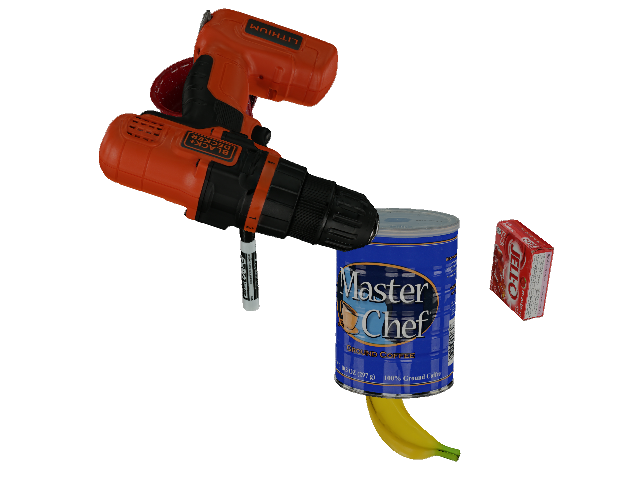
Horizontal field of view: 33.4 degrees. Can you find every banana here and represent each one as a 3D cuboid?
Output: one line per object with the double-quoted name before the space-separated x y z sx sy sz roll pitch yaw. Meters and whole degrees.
"banana" 0.081 0.174 1.123 0.069 0.037 0.198 10 24 -19

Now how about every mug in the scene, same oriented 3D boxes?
"mug" -0.097 -0.120 0.997 0.093 0.081 0.117 21 52 27

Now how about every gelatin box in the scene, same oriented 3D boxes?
"gelatin box" 0.219 0.032 1.172 0.030 0.089 0.073 -10 30 -20

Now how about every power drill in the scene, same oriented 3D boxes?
"power drill" -0.039 -0.078 0.732 0.184 0.057 0.187 19 40 -3

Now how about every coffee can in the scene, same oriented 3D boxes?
"coffee can" 0.063 0.050 0.896 0.103 0.140 0.103 0 11 0

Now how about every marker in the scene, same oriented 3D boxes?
"marker" -0.080 0.025 1.189 0.020 0.121 0.020 0 33 0
